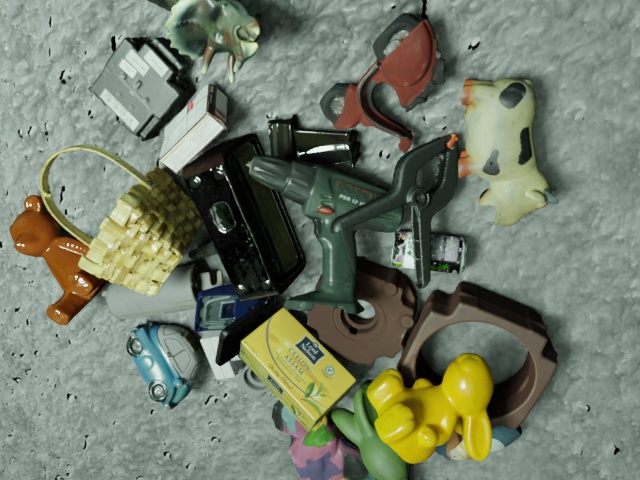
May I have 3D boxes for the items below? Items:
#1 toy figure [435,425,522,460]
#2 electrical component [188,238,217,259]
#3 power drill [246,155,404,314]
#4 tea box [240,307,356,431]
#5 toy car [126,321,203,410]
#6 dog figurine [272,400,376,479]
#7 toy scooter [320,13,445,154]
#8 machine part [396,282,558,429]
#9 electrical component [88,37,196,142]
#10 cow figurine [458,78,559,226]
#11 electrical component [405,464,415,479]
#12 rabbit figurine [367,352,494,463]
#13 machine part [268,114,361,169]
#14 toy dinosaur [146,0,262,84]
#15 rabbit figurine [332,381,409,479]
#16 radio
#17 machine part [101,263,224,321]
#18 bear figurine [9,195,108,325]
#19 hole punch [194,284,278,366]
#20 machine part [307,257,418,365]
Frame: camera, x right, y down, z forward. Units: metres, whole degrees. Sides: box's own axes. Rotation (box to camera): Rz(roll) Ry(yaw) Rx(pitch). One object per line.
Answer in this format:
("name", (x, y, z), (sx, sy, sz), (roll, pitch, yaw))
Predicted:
("toy figure", (0.253, 0.327, 0.889), (0.154, 0.058, 0.064), (-33, 86, 24))
("electrical component", (-0.163, 0.005, 0.864), (0.094, 0.063, 0.021), (-17, 106, 19))
("power drill", (-0.002, -0.002, 0.757), (0.232, 0.086, 0.207), (8, 81, -16))
("tea box", (-0.038, 0.204, 0.857), (0.170, 0.098, 0.068), (41, 148, 17))
("toy car", (-0.265, 0.209, 0.959), (0.103, 0.109, 0.161), (-27, 91, 0))
("dog figurine", (0.014, 0.346, 0.932), (0.192, 0.108, 0.219), (3, 109, 14))
("toy scooter", (0.100, -0.194, 0.714), (0.135, 0.075, 0.184), (45, 118, -5))
("machine part", (0.234, 0.180, 0.820), (0.201, 0.087, 0.201), (22, 116, 5))
("electrical component", (-0.257, -0.231, 0.799), (0.134, 0.058, 0.115), (-39, 99, 24))
("cow figurine", (0.248, -0.113, 0.706), (0.127, 0.085, 0.194), (2, 111, 20))
("electrical component", (0.136, 0.403, 0.941), (0.048, 0.075, 0.119), (-3, 107, 15))
("rabbit figurine", (0.176, 0.237, 0.753), (0.173, 0.122, 0.162), (-41, 100, 6))
("machine part", (-0.010, -0.138, 0.784), (0.139, 0.039, 0.084), (7, 107, 13))
("toy dinosaur", (-0.209, -0.375, 0.705), (0.405, 0.131, 0.192), (38, 115, 4))
("rabbit figurine", (0.106, 0.298, 0.852), (0.159, 0.170, 0.121), (39, 115, -4))
("radio", (-0.107, -0.031, 0.798), (0.073, 0.131, 0.229), (-16, 106, 22))
("machine part", (-0.273, 0.089, 0.918), (0.243, 0.079, 0.079), (-10, 108, 17))
("bear figurine", (-0.459, 0.027, 0.916), (0.196, 0.132, 0.120), (42, 112, -11))
("hole punch", (-0.140, 0.124, 0.875), (0.092, 0.116, 0.142), (43, 139, 25))
("machine part", (0.065, 0.114, 0.854), (0.180, 0.056, 0.179), (6, 113, 14))
